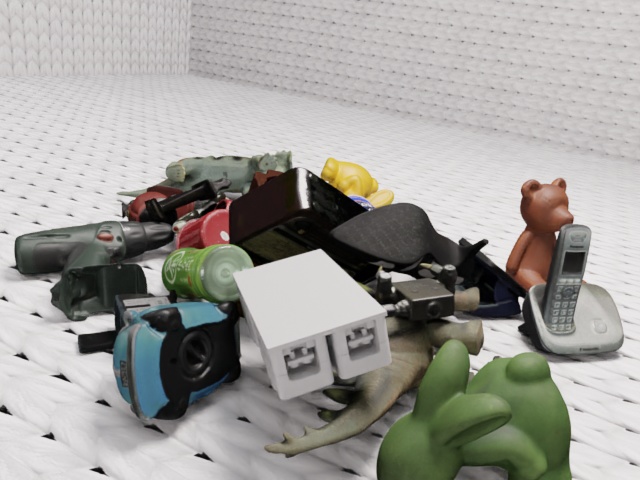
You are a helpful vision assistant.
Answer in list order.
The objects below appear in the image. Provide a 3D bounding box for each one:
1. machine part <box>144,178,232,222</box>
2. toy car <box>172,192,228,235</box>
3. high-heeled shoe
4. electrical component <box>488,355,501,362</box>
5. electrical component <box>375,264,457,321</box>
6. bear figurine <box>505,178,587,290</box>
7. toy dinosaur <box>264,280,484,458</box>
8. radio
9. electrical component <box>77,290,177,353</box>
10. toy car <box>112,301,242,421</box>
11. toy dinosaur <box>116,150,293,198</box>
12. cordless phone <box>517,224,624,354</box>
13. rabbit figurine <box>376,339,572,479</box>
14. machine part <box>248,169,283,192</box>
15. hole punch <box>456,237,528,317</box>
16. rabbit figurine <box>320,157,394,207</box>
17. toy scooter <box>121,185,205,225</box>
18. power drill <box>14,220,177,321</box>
[{"bbox_3d":[-0.219,-0.072,0.894,0.139,0.039,0.084,-26,19,-28],"label":"machine part"},{"bbox_3d":[-0.192,-0.025,0.923,0.056,0.073,0.202,-27,12,20],"label":"toy car"},{"bbox_3d":[0.108,0.020,0.721,0.249,0.086,0.145,6,-24,-20],"label":"high-heeled shoe"},{"bbox_3d":[0.232,0.173,0.650,0.063,0.021,0.094,14,22,14],"label":"electrical component"},{"bbox_3d":[0.107,0.055,0.599,0.102,0.045,0.078,-4,13,-8],"label":"electrical component"},{"bbox_3d":[0.392,0.000,0.912,0.120,0.195,0.132,-2,24,-33],"label":"bear figurine"},{"bbox_3d":[0.084,0.123,0.626,0.199,0.105,0.471,6,11,15],"label":"toy dinosaur"},{"bbox_3d":[-0.002,-0.002,0.731,0.229,0.131,0.073,28,44,-45],"label":"radio"},{"bbox_3d":[-0.224,0.099,0.641,0.119,0.047,0.075,-1,22,-26],"label":"electrical component"},{"bbox_3d":[-0.157,0.113,0.561,0.103,0.109,0.161,0,7,29],"label":"toy car"},{"bbox_3d":[-0.206,-0.131,1.150,0.405,0.131,0.192,1,10,-6],"label":"toy dinosaur"},{"bbox_3d":[0.365,0.065,0.754,0.147,0.184,0.089,1,18,-17],"label":"cordless phone"},{"bbox_3d":[0.132,0.175,0.474,0.170,0.158,0.121,-17,39,-18],"label":"rabbit figurine"},{"bbox_3d":[-0.039,-0.049,0.888,0.179,0.056,0.179,22,27,-12],"label":"machine part"},{"bbox_3d":[0.256,0.072,0.855,0.115,0.092,0.142,32,8,-24],"label":"hole punch"},{"bbox_3d":[0.068,-0.077,1.144,0.162,0.121,0.173,16,35,-5],"label":"rabbit figurine"},{"bbox_3d":[-0.295,-0.060,0.983,0.135,0.075,0.184,17,21,24],"label":"toy scooter"},{"bbox_3d":[-0.299,0.026,0.757,0.232,0.085,0.207,-5,29,-27],"label":"power drill"}]
